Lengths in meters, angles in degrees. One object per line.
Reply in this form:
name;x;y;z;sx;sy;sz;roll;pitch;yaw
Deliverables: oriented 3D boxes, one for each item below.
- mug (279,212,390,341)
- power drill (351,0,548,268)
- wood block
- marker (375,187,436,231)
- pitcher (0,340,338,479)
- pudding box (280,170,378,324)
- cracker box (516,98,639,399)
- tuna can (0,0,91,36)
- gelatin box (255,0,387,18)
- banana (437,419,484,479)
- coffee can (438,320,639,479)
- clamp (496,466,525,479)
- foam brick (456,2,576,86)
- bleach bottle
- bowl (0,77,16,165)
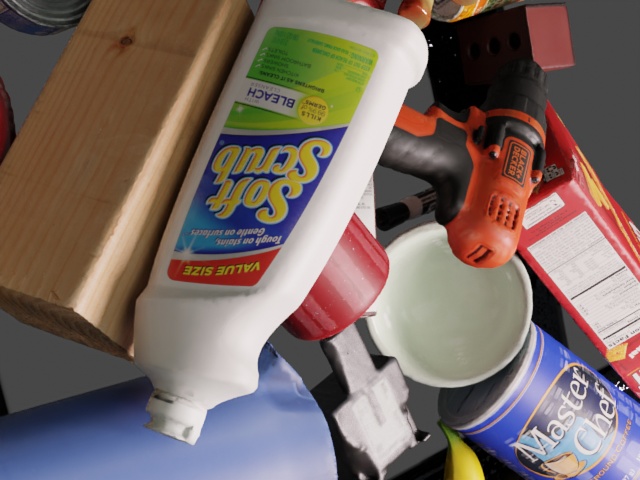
mug;-0.019;0.016;0.670;0.117;0.093;0.081;-38;114;6
power drill;0.069;-0.092;0.718;0.187;0.057;0.184;28;51;-11
wood block;-0.112;-0.046;0.617;0.206;0.091;0.090;-67;157;-18
marker;0.087;-0.031;0.832;0.120;0.020;0.020;-22;102;-36
pitcher;-0.123;0.155;0.609;0.242;0.145;0.149;-9;82;-34
pudding box;-0.005;0.001;0.749;0.089;0.039;0.113;-1;87;-35
cracker box;0.209;-0.003;0.839;0.213;0.072;0.164;46;21;-26
tuna can;-0.165;-0.166;0.634;0.085;0.034;0.086;1;88;-37
gelatin box;0.005;-0.172;0.766;0.089;0.030;0.073;27;73;-33
banana;0.084;0.238;0.814;0.069;0.037;0.197;27;68;-7
coffee can;0.176;0.136;0.822;0.140;0.103;0.102;36;67;-14
clamp;0.159;0.283;0.865;0.164;0.036;0.210;29;69;-33
foam brick;0.155;-0.156;0.852;0.051;0.078;0.053;-13;95;-36
bleach bottle;-0.028;-0.010;0.579;0.068;0.103;0.250;69;40;-71
bowl;-0.230;-0.059;0.568;0.161;0.055;0.162;1;88;-37
